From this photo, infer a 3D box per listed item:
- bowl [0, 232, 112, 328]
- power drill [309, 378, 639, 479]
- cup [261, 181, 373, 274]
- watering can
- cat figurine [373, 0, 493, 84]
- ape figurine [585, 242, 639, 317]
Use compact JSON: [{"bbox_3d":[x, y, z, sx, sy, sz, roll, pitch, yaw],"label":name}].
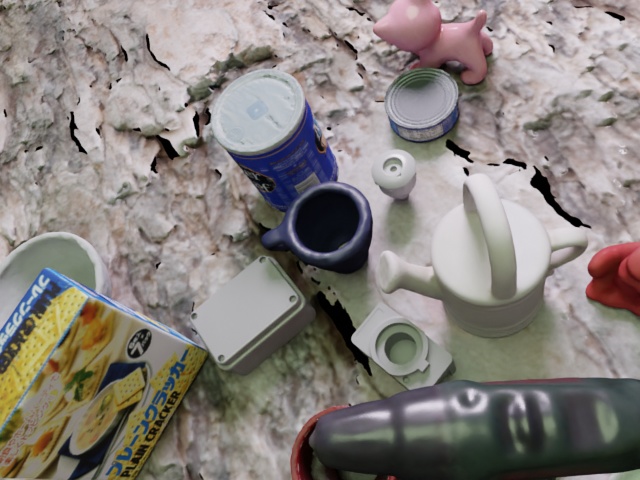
[{"bbox_3d":[-0.311,0.079,0.681,0.167,0.075,0.167,-7,65,15],"label":"bowl"},{"bbox_3d":[0.127,0.153,0.435,0.229,0.209,0.075,-11,64,13],"label":"power drill"},{"bbox_3d":[0.006,0.002,0.605,0.117,0.095,0.091,-16,63,10],"label":"cup"},{"bbox_3d":[0.140,0.018,0.499,0.173,0.194,0.100,-33,61,1],"label":"watering can"},{"bbox_3d":[0.131,-0.242,0.660,0.127,0.118,0.067,6,69,20],"label":"cat figurine"},{"bbox_3d":[0.283,0.030,0.507,0.076,0.092,0.077,-28,62,4],"label":"ape figurine"}]
